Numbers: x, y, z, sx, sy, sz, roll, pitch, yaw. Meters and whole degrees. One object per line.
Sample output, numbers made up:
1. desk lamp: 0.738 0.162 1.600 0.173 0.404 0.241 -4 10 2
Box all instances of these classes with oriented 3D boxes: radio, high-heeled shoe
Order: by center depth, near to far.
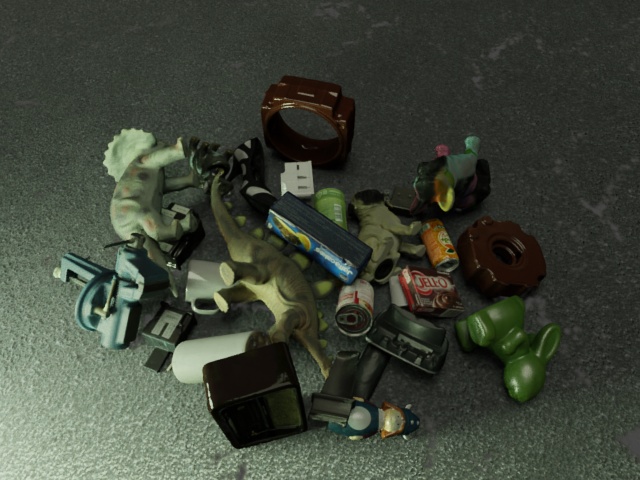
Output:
1. radio: -0.095 0.247 0.829 0.131 0.229 0.073 -14 54 -7
2. high-heeled shoe: -0.123 -0.144 1.177 0.249 0.086 0.145 29 78 43

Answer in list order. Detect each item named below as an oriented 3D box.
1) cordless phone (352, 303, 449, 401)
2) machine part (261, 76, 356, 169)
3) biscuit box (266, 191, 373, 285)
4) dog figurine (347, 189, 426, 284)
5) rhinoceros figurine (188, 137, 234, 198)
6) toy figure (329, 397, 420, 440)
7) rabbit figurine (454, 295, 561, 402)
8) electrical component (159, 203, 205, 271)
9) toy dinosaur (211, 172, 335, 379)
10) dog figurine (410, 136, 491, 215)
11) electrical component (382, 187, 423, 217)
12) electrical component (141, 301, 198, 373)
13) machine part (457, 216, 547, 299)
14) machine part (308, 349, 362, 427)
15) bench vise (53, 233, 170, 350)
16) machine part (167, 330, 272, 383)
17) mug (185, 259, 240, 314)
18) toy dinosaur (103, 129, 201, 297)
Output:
1. cordless phone: 0.135 0.220 0.952 0.147 0.088 0.184 25 69 16
2. machine part: -0.026 -0.258 1.209 0.201 0.201 0.087 13 59 9
3. biscuit box: -0.002 -0.003 1.000 0.203 0.059 0.063 35 55 8
4. dog figurine: 0.099 -0.011 1.108 0.172 0.121 0.191 -30 46 -23
5. rhinoceros figurine: -0.244 -0.158 1.182 0.073 0.112 0.191 14 19 -37
6. toy figure: 0.092 0.301 0.897 0.155 0.058 0.064 3 98 2
7. rabbit figurine: 0.343 0.196 0.958 0.159 0.121 0.170 -18 74 -21
8. electrical component: -0.310 -0.014 1.121 0.115 0.058 0.134 21 56 12
9. toy dinosaur: -0.100 0.065 1.004 0.198 0.105 0.471 -28 77 -44
10. dog figurine: 0.264 -0.103 1.100 0.109 0.191 0.219 -3 37 38
11. electrical component: 0.186 -0.084 1.180 0.102 0.045 0.078 18 58 12
12. electrical component: -0.286 0.179 0.988 0.075 0.047 0.119 19 55 15
13. machine part: 0.362 0.034 1.068 0.179 0.056 0.179 9 53 -12
14. machine part: 0.031 0.242 0.894 0.084 0.039 0.139 -1 42 28
15. bench vise: -0.397 0.075 0.983 0.241 0.223 0.129 20 24 24
16. machine part: -0.166 0.199 0.910 0.243 0.079 0.079 -14 47 32
17. mug: -0.202 0.091 1.032 0.107 0.080 0.110 3 49 -12
18. toy dinosaur: -0.347 -0.075 1.066 0.192 0.131 0.405 -7 58 11
